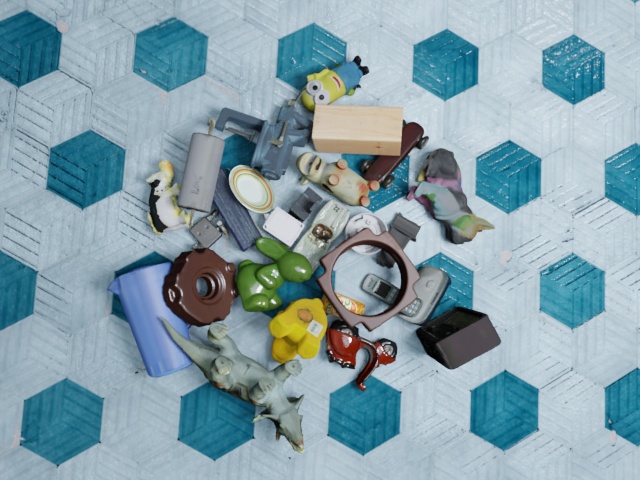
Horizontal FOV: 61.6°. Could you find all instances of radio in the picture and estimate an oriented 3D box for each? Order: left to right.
[{"bbox_3d":[0.306,0.217,1.219,0.131,0.229,0.073,-28,87,-3],"label":"radio"}]

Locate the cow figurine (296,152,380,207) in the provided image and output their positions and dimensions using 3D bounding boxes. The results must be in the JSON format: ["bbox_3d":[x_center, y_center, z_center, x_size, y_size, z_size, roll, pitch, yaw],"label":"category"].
[{"bbox_3d":[0.030,-0.148,1.289,0.195,0.127,0.085,29,77,-17],"label":"cow figurine"}]

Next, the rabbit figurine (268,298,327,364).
[{"bbox_3d":[-0.063,0.209,1.232,0.122,0.173,0.162,26,38,-4],"label":"rabbit figurine"}]

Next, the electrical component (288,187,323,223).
[{"bbox_3d":[-0.034,-0.082,1.268,0.048,0.119,0.075,40,85,-1],"label":"electrical component"}]

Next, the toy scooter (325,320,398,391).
[{"bbox_3d":[0.086,0.276,1.269,0.184,0.075,0.135,24,82,-7],"label":"toy scooter"}]

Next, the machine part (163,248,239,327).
[{"bbox_3d":[-0.263,0.105,1.208,0.179,0.056,0.179,13,71,-44],"label":"machine part"}]

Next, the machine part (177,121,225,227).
[{"bbox_3d":[-0.268,-0.150,1.210,0.079,0.079,0.243,13,86,-4],"label":"machine part"}]

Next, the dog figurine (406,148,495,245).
[{"bbox_3d":[0.332,-0.098,1.315,0.219,0.108,0.191,31,80,-6],"label":"dog figurine"}]

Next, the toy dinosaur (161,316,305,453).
[{"bbox_3d":[-0.178,0.304,1.194,0.405,0.192,0.131,31,45,6],"label":"toy dinosaur"}]

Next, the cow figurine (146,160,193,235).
[{"bbox_3d":[-0.369,-0.100,1.265,0.098,0.068,0.167,-18,86,-1],"label":"cow figurine"}]

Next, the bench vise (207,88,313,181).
[{"bbox_3d":[-0.142,-0.262,1.277,0.241,0.129,0.223,18,81,-8],"label":"bench vise"}]

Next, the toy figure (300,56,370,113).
[{"bbox_3d":[0.035,-0.378,1.323,0.180,0.089,0.082,-38,73,-17],"label":"toy figure"}]

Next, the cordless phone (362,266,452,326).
[{"bbox_3d":[0.207,0.110,1.300,0.184,0.088,0.146,29,82,15],"label":"cordless phone"}]

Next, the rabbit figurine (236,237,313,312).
[{"bbox_3d":[-0.098,0.074,1.241,0.170,0.121,0.159,-24,68,16],"label":"rabbit figurine"}]

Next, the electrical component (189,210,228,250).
[{"bbox_3d":[-0.265,-0.015,1.275,0.102,0.045,0.078,-38,91,-8],"label":"electrical component"}]

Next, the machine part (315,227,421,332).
[{"bbox_3d":[0.107,0.089,1.223,0.201,0.087,0.201,-35,83,-6],"label":"machine part"}]

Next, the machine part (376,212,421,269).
[{"bbox_3d":[0.189,0.007,1.322,0.084,0.039,0.139,34,81,-7],"label":"machine part"}]

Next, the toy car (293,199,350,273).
[{"bbox_3d":[-0.003,-0.004,1.294,0.073,0.056,0.201,34,82,-2],"label":"toy car"}]

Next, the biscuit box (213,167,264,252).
[{"bbox_3d":[-0.208,-0.073,1.279,0.063,0.059,0.202,-30,89,-7],"label":"biscuit box"}]

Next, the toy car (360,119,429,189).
[{"bbox_3d":[0.183,-0.210,1.334,0.089,0.053,0.202,38,82,13],"label":"toy car"}]
